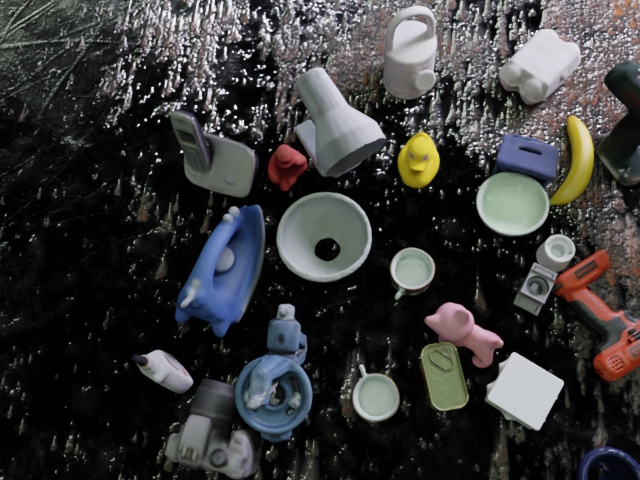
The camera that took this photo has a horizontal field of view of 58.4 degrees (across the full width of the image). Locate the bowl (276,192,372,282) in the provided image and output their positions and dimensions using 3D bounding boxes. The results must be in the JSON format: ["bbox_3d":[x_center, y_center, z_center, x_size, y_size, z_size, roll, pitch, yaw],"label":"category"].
[{"bbox_3d":[0.009,0.004,1.020,0.167,0.075,0.167,-2,70,6],"label":"bowl"}]

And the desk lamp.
[{"bbox_3d":[0.023,-0.192,1.017,0.118,0.214,0.203,-30,69,-5],"label":"desk lamp"}]

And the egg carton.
[{"bbox_3d":[0.423,-0.333,1.103,0.107,0.069,0.150,41,79,18],"label":"egg carton"}]

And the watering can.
[{"bbox_3d":[0.172,-0.354,1.070,0.101,0.194,0.172,-37,70,-7],"label":"watering can"}]

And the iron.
[{"bbox_3d":[-0.170,0.028,0.995,0.118,0.141,0.258,17,72,12],"label":"iron"}]

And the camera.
[{"bbox_3d":[-0.165,0.299,0.916,0.143,0.101,0.137,9,71,10],"label":"camera"}]

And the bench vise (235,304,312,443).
[{"bbox_3d":[-0.081,0.199,0.880,0.121,0.220,0.207,-13,69,2],"label":"bench vise"}]

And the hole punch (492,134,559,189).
[{"bbox_3d":[0.367,-0.143,1.027,0.108,0.091,0.101,17,73,12],"label":"hole punch"}]

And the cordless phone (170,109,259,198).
[{"bbox_3d":[-0.193,-0.161,1.044,0.147,0.185,0.094,15,72,12],"label":"cordless phone"}]

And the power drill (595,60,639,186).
[{"bbox_3d":[0.551,-0.179,0.957,0.075,0.208,0.229,-28,69,-4],"label":"power drill"}]

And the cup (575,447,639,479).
[{"bbox_3d":[0.425,0.349,0.837,0.117,0.095,0.091,-13,69,1],"label":"cup"}]

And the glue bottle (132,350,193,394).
[{"bbox_3d":[-0.261,0.205,0.922,0.078,0.173,0.037,39,79,18],"label":"glue bottle"}]

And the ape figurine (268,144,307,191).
[{"bbox_3d":[-0.064,-0.146,1.074,0.078,0.092,0.076,-12,69,2],"label":"ape figurine"}]

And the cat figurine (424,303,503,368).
[{"bbox_3d":[0.234,0.145,0.921,0.127,0.118,0.067,27,75,15],"label":"cat figurine"}]

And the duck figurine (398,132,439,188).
[{"bbox_3d":[0.183,-0.159,1.055,0.077,0.086,0.104,9,71,9],"label":"duck figurine"}]
